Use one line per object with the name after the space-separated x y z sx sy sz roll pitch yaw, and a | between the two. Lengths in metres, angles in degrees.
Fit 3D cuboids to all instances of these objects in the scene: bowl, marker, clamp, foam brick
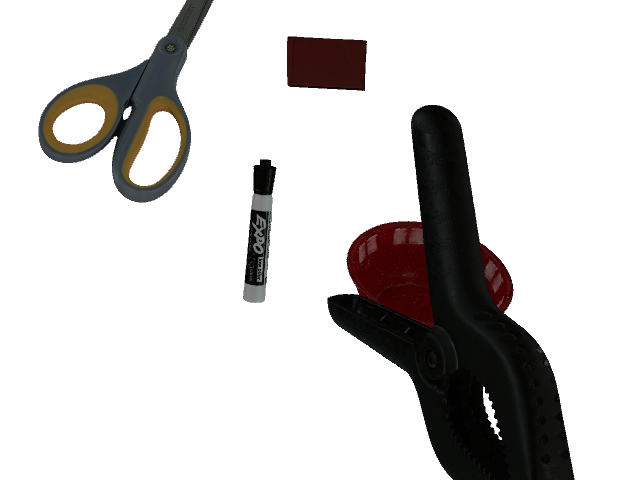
0.100 0.050 1.029 0.162 0.055 0.162 7 36 -6 | bowl
-0.051 -0.008 0.896 0.020 0.121 0.020 5 12 -1 | marker
0.070 0.047 0.531 0.036 0.165 0.210 -7 44 -26 | clamp
0.005 -0.182 1.094 0.078 0.051 0.053 2 11 -6 | foam brick

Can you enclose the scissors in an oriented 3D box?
-0.111 -0.110 0.648 0.096 0.201 0.016 6 -32 -5 | scissors
